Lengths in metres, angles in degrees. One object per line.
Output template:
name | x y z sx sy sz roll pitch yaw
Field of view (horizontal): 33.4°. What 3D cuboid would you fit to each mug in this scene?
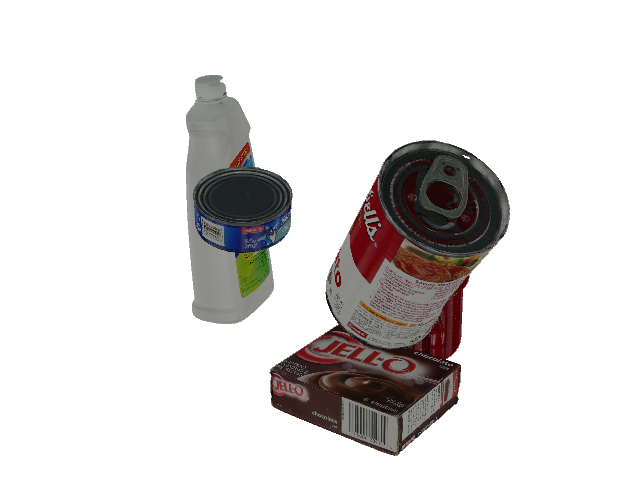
mug | 0.096 0.070 1.001 0.093 0.081 0.117 -9 33 -9

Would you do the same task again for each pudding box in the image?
pudding box | 0.033 0.107 0.785 0.114 0.039 0.089 18 30 31

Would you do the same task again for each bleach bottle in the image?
bleach bottle | -0.104 -0.045 1.117 0.068 0.251 0.102 7 27 26

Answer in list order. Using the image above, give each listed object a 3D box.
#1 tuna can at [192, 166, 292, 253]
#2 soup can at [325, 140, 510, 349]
tuna can | -0.067 -0.027 0.927 0.086 0.034 0.086 1 38 -1
soup can | 0.047 0.005 0.556 0.068 0.068 0.102 0 -32 -18
